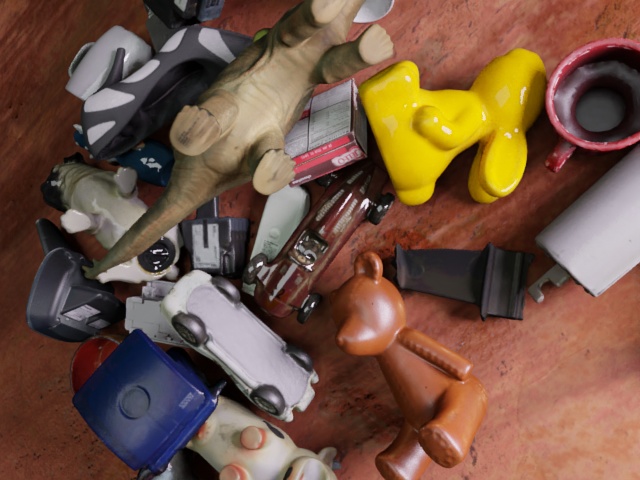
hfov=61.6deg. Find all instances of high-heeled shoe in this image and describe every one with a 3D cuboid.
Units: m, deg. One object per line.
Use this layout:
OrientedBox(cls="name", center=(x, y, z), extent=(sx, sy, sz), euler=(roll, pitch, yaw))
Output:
OrientedBox(cls="high-heeled shoe", center=(-0.159, -0.160, 0.625), extent=(0.249, 0.086, 0.145), euler=(3, 80, 11))

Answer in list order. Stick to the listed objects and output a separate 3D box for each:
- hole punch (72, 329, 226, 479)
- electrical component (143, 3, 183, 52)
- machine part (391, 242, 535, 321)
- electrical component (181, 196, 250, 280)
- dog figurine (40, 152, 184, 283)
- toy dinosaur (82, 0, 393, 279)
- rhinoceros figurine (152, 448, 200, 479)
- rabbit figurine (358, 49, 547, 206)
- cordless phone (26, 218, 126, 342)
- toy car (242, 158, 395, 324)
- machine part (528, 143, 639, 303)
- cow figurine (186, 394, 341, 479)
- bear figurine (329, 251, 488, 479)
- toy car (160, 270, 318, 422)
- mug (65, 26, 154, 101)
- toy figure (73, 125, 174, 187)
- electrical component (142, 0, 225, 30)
OrientedBox(cls="hole punch", center=(-0.188, 0.173, 0.582), extent=(0.142, 0.092, 0.116), euler=(-48, 51, -7))
OrientedBox(cls="electrical component", center=(-0.187, -0.276, 0.679), extent=(0.078, 0.045, 0.102), euler=(-19, 83, 20))
OrientedBox(cls="machine part", center=(0.141, 0.038, 0.550), extent=(0.139, 0.039, 0.084), euler=(10, 99, 20))
OrientedBox(cls="electrical component", center=(-0.128, -0.010, 0.653), extent=(0.075, 0.047, 0.119), euler=(-6, 87, 22))
OrientedBox(cls="dog figurine", center=(-0.269, -0.027, 0.702), extent=(0.191, 0.121, 0.172), euler=(22, 141, 54))
OrientedBox(cls="toy dinosaur", center=(-0.081, -0.109, 0.530), extent=(0.471, 0.199, 0.105), euler=(-43, 111, 2))
OrientedBox(cls="rhinoceros figurine", center=(-0.169, 0.289, 0.643), extent=(0.073, 0.112, 0.190), euler=(-19, 95, 5))
OrientedBox(cls="rabbit figurine", center=(0.138, -0.113, 0.512), extent=(0.173, 0.122, 0.162), euler=(-24, 84, 6))
OrientedBox(cls="cordless phone", center=(-0.333, 0.033, 0.689), extent=(0.089, 0.146, 0.184), euler=(-30, 72, -8))
OrientedBox(cls="toy car", center=(-0.001, -0.002, 0.582), extent=(0.089, 0.053, 0.202), euler=(38, 96, 6))
OrientedBox(cls="machine part", center=(0.280, -0.032, 0.473), extent=(0.079, 0.079, 0.243), euler=(47, 107, 15))
OrientedBox(cls="cow figurine", center=(-0.062, 0.242, 0.597), extent=(0.195, 0.127, 0.085), euler=(17, 76, 37))
OrientedBox(cls="bear figurine", center=(0.068, 0.120, 0.533), extent=(0.196, 0.132, 0.120), euler=(47, 135, 9))
OrientedBox(cls="toy car", center=(-0.085, 0.117, 0.595), extent=(0.201, 0.073, 0.056), euler=(44, 146, -9))
OrientedBox(cls="mug", center=(-0.273, -0.223, 0.702), extent=(0.110, 0.080, 0.107), euler=(35, 93, 26))
OrientedBox(cls="toy figure", center=(-0.251, -0.115, 0.698), extent=(0.155, 0.058, 0.064), euler=(26, 122, 17))
OrientedBox(cls="electrical component", center=(-0.158, -0.305, 0.590), extent=(0.134, 0.058, 0.115), euler=(48, 141, 9))
